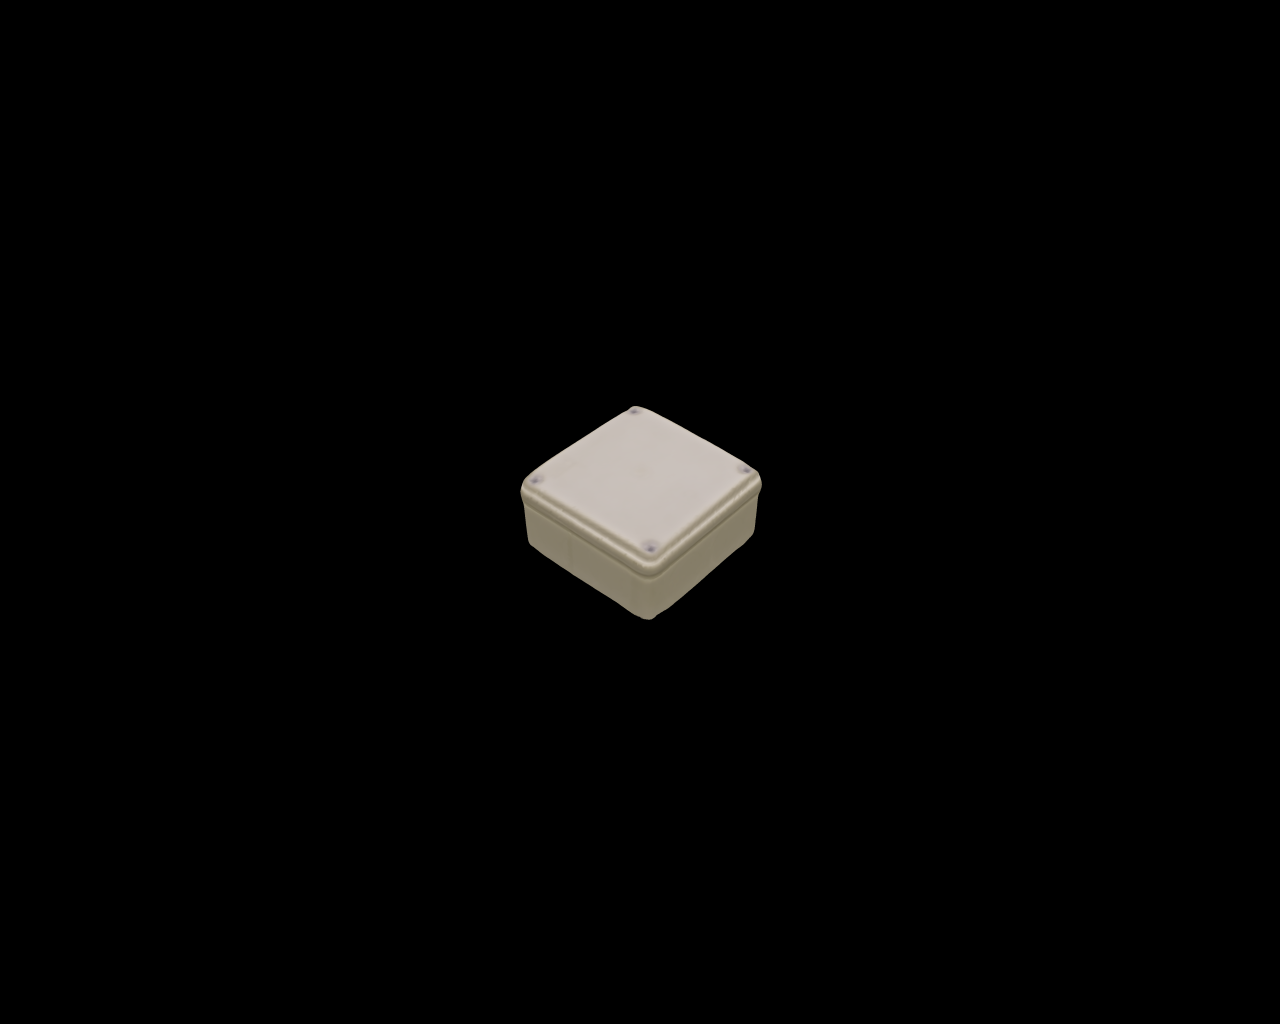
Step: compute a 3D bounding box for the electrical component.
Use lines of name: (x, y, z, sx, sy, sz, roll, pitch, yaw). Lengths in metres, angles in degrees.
electrical component: (0.001, -0.003, 0.650, 0.109, 0.056, 0.109, 31, 51, 30)
